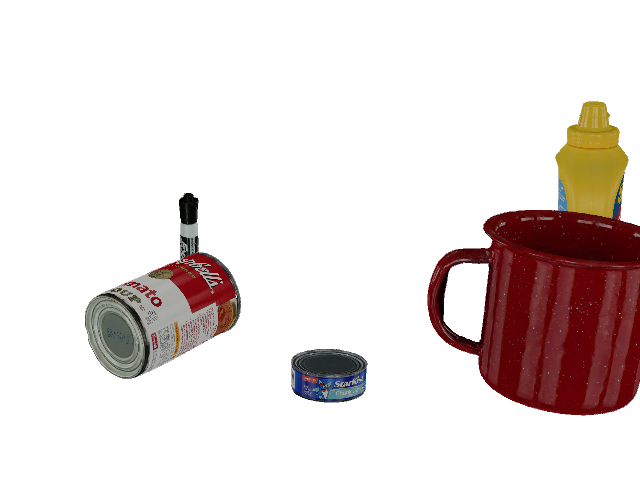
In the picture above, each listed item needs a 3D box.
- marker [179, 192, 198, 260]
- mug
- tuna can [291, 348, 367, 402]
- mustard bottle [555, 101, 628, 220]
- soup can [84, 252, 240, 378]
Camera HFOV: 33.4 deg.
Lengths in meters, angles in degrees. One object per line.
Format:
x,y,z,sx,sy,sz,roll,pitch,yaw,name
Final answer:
-0.128,0.011,1.044,0.020,0.121,0.020,2,25,-1,marker
0.112,0.035,0.539,0.117,0.081,0.093,5,17,1,mug
0.009,0.152,1.201,0.086,0.034,0.086,2,14,-1,tuna can
0.222,-0.019,0.884,0.058,0.192,0.096,3,18,14,mustard bottle
-0.120,0.056,0.811,0.069,0.068,0.102,0,17,40,soup can
